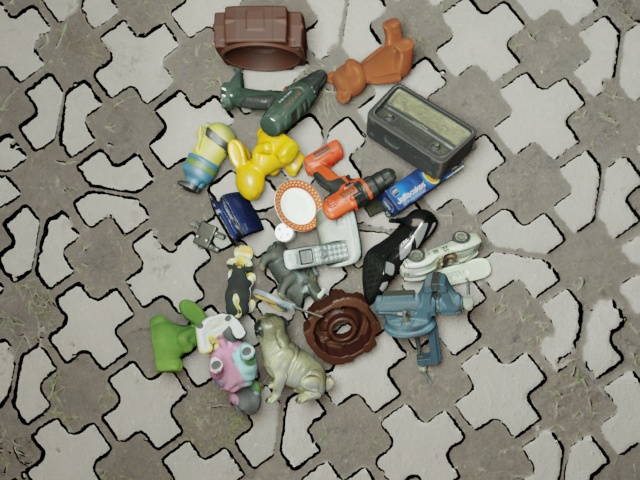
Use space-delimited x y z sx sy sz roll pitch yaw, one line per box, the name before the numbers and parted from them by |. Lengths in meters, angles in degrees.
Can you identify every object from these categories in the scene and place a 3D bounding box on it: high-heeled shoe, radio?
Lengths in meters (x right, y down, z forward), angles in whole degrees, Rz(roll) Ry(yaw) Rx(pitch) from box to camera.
high-heeled shoe | 0.190 0.041 1.275 0.145 0.086 0.248 4 113 -33
radio | 0.223 -0.246 1.221 0.230 0.073 0.131 38 69 22

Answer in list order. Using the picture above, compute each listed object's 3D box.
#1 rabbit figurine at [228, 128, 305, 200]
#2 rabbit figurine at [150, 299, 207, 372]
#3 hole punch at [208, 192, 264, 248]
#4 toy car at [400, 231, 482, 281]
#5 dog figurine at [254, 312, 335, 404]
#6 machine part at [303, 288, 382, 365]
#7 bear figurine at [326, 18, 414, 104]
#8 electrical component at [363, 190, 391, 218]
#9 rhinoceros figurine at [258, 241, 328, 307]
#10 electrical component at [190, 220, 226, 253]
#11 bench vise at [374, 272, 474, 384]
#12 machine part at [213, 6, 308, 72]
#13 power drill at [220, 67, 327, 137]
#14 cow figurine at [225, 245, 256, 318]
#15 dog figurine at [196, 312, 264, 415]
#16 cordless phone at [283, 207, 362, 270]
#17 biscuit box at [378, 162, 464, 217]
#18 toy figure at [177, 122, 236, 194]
rabbit figurine | -0.142 -0.180 1.258 0.162 0.122 0.173 34 90 7
rabbit figurine | -0.307 0.222 1.268 0.170 0.121 0.159 -8 80 -16
hole punch | -0.194 -0.054 1.261 0.092 0.116 0.142 -27 87 -7
toy car | 0.276 0.039 1.234 0.202 0.073 0.056 -22 54 -9
dog figurine | -0.058 0.256 1.210 0.172 0.121 0.190 -5 100 -11
machine part | 0.049 0.199 1.235 0.179 0.056 0.179 -2 112 -6
bear figurine | 0.112 -0.412 1.258 0.196 0.131 0.120 -17 57 -2
electrical component | 0.139 -0.097 1.278 0.078 0.045 0.102 -21 87 0
rhinoceros figurine | -0.061 0.089 1.270 0.112 0.073 0.190 -43 86 -8
electrical component | -0.279 -0.009 1.305 0.094 0.021 0.063 25 89 3
bench vise | 0.243 0.193 1.222 0.224 0.129 0.240 -9 109 7
machine part | -0.132 -0.453 1.228 0.201 0.201 0.087 0 92 2
power drill | -0.114 -0.341 1.261 0.207 0.085 0.232 20 56 11
cow figurine | -0.190 0.096 1.257 0.068 0.098 0.167 1 93 2
dog figurine | -0.194 0.290 1.219 0.108 0.219 0.192 -24 49 -15
cordless phone | -0.003 -0.004 1.236 0.184 0.089 0.146 -9 87 -15
biscuit box | 0.233 -0.133 1.242 0.203 0.063 0.059 -35 87 -16
toy figure | -0.269 -0.196 1.285 0.089 0.082 0.180 24 84 -9
